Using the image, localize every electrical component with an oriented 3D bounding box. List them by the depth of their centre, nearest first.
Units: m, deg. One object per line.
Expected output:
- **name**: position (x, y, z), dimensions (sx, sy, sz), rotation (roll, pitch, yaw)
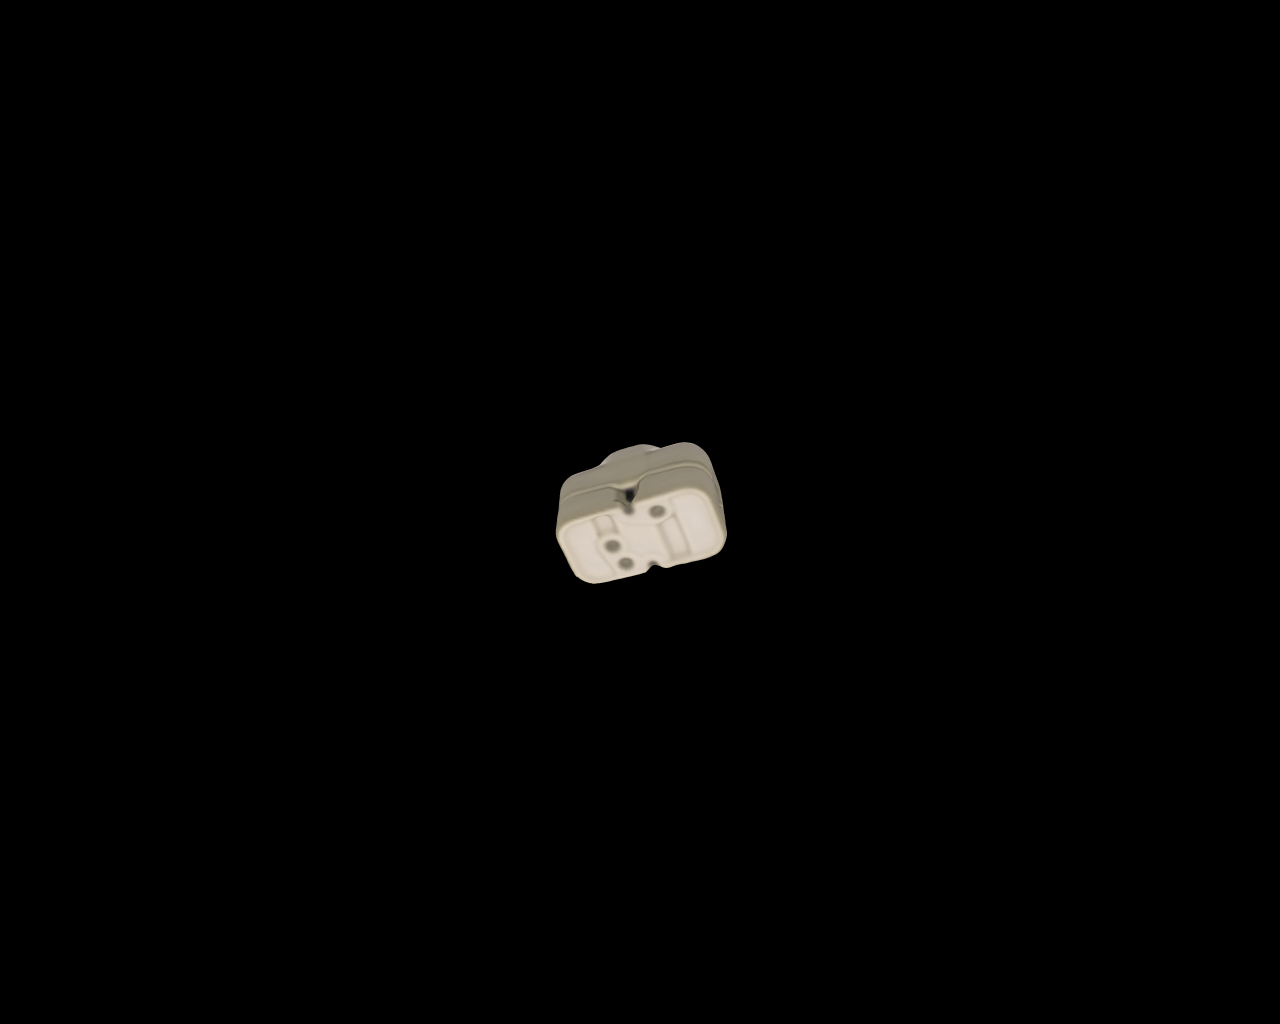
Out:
- **electrical component**: position (0.001, -0.003, 0.650), dimensions (0.095, 0.053, 0.059), rotation (-15, 36, 11)
